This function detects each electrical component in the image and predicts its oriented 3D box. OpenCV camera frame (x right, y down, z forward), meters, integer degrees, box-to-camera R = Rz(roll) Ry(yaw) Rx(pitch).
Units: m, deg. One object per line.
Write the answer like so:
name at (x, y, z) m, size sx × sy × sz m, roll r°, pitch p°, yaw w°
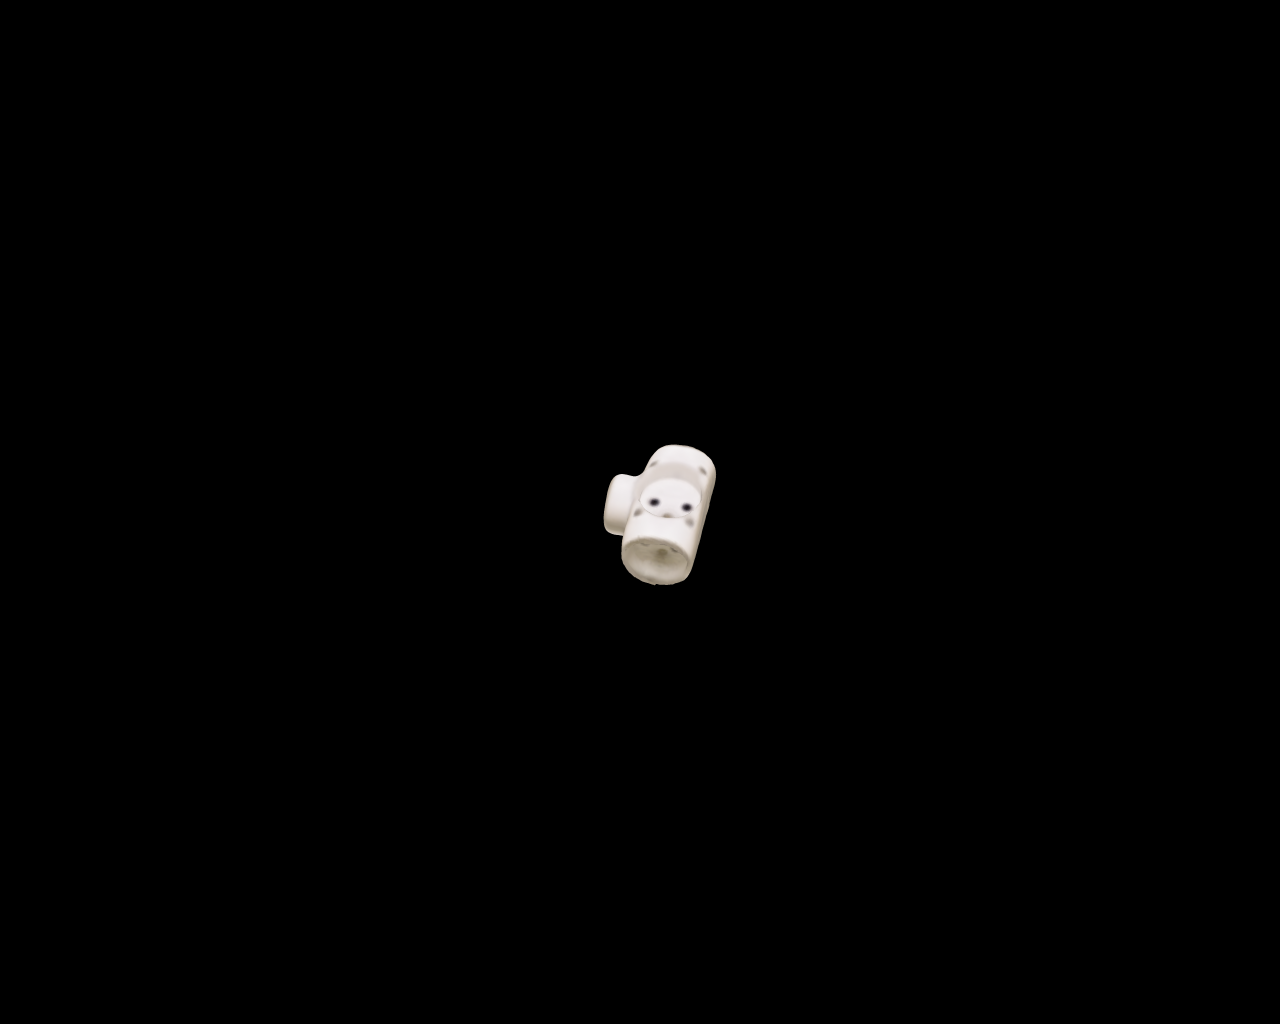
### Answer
electrical component at (0.001, -0.003, 0.650) m, size 0.079 × 0.077 × 0.044 m, roll 11°, pitch -39°, yaw 9°
